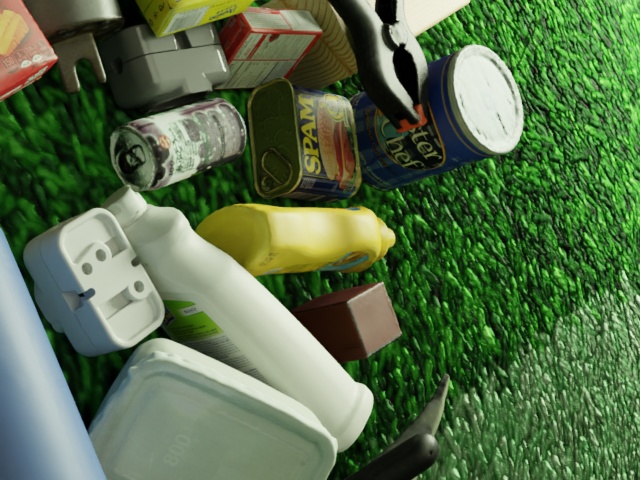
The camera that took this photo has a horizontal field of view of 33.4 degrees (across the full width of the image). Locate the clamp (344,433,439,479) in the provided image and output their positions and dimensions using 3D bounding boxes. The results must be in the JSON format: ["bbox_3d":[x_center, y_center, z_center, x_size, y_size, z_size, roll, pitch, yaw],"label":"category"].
[{"bbox_3d":[-0.019,0.214,0.815,0.209,0.165,0.036,-43,106,-19],"label":"clamp"}]

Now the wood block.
[{"bbox_3d":[0.044,-0.222,1.015,0.205,0.090,0.091,-38,106,-44],"label":"wood block"}]

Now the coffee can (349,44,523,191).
[{"bbox_3d":[0.104,-0.112,1.003,0.102,0.141,0.103,15,67,-41],"label":"coffee can"}]

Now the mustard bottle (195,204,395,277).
[{"bbox_3d":[-0.006,0.001,0.892,0.191,0.096,0.058,-1,77,-45],"label":"mustard bottle"}]

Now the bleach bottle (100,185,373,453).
[{"bbox_3d":[-0.070,0.060,0.805,0.250,0.103,0.068,52,44,-21],"label":"bleach bottle"}]

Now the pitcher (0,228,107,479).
[{"bbox_3d":[-0.203,0.114,0.621,0.144,0.149,0.243,-14,80,-51],"label":"pitcher"}]

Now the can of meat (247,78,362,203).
[{"bbox_3d":[-0.013,-0.084,0.941,0.083,0.058,0.102,5,75,-47],"label":"can of meat"}]

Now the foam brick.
[{"bbox_3d":[0.019,0.073,0.909,0.051,0.078,0.053,-26,98,-46],"label":"foam brick"}]

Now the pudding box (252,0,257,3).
[{"bbox_3d":[-0.062,-0.243,0.898,0.039,0.114,0.090,32,57,-38],"label":"pudding box"}]

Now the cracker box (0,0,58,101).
[{"bbox_3d":[-0.292,-0.164,0.676,0.164,0.072,0.213,-44,108,-43],"label":"cracker box"}]

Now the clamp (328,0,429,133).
[{"bbox_3d":[0.059,-0.182,0.925,0.120,0.039,0.171,-36,109,-38],"label":"clamp"}]

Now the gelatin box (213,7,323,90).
[{"bbox_3d":[-0.053,-0.164,0.911,0.089,0.073,0.030,-10,61,-45],"label":"gelatin box"}]

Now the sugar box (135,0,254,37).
[{"bbox_3d":[-0.127,-0.250,0.826,0.093,0.048,0.176,-26,81,-38],"label":"sugar box"}]
